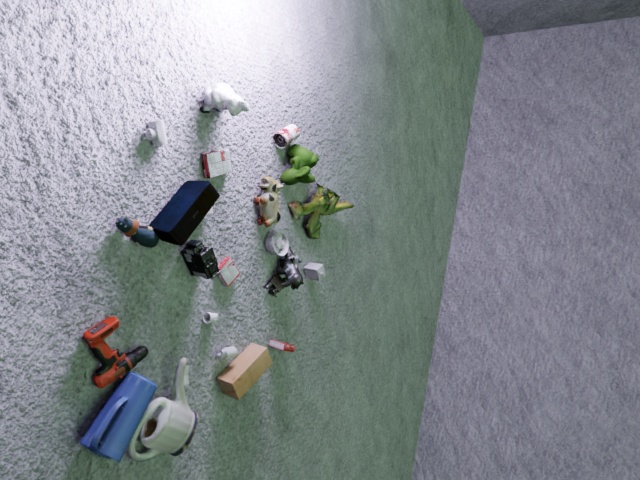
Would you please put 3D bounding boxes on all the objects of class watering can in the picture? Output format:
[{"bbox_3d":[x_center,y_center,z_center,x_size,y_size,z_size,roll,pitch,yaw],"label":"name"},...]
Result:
[{"bbox_3d":[-0.494,0.585,1.734,0.352,0.104,0.220,-59,137,-17],"label":"watering can"}]

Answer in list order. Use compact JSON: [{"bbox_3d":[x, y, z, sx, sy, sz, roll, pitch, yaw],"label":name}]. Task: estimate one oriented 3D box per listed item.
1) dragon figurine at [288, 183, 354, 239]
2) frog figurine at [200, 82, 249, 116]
[{"bbox_3d":[0.007,-0.118,2.346,0.406,0.123,0.242,24,93,-49],"label":"dragon figurine"},{"bbox_3d":[-0.324,-0.490,1.787,0.137,0.159,0.123,7,89,-53],"label":"frog figurine"}]
